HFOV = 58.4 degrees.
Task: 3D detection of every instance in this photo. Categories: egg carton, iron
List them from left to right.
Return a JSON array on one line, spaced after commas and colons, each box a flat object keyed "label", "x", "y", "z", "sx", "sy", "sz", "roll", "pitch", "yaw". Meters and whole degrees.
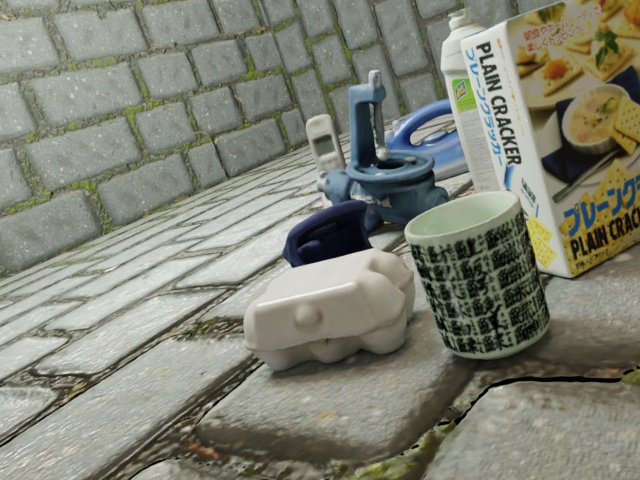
[{"label": "egg carton", "x": 0.009, "y": 0.061, "z": 0.501, "sx": 0.150, "sy": 0.069, "sz": 0.107, "roll": -15, "pitch": 14, "yaw": 21}, {"label": "iron", "x": 0.209, "y": -0.188, "z": 1.073, "sx": 0.258, "sy": 0.141, "sz": 0.118, "roll": -18, "pitch": 13, "yaw": 7}]

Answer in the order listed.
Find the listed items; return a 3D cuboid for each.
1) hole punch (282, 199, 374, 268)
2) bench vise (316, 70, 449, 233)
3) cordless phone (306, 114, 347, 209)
[{"label": "hole punch", "x": 0.006, "y": 0.003, "z": 0.700, "sx": 0.109, "sy": 0.091, "sz": 0.101, "roll": -24, "pitch": 13, "yaw": -17}, {"label": "bench vise", "x": 0.059, "y": -0.111, "z": 0.799, "sx": 0.206, "sy": 0.220, "sz": 0.122, "roll": -12, "pitch": 15, "yaw": 30}, {"label": "cordless phone", "x": 0.058, "y": -0.132, "z": 0.966, "sx": 0.147, "sy": 0.185, "sz": 0.094, "roll": -17, "pitch": 13, "yaw": 14}]
